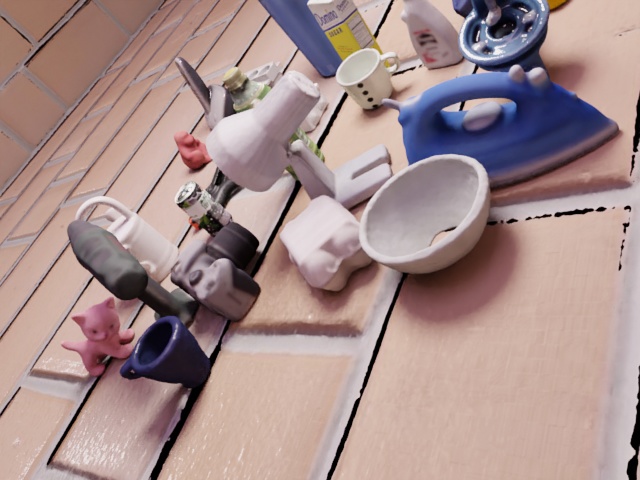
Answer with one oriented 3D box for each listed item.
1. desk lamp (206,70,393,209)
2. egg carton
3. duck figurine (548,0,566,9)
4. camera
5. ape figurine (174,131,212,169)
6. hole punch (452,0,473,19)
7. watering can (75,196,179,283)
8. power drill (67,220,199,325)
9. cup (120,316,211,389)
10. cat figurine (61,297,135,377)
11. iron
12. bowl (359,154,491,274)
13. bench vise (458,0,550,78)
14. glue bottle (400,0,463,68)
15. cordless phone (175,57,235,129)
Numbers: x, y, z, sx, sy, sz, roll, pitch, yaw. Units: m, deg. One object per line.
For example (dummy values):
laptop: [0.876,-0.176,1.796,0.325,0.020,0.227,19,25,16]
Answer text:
desk lamp: [-0.031,-0.134,0.855,0.203,0.214,0.118,-29,36,20]
egg carton: [0.007,0.003,0.796,0.107,0.070,0.150,-43,34,1]
duck figurine: [0.350,-0.417,0.887,0.077,0.086,0.105,-2,51,45]
camera: [-0.155,0.037,0.897,0.142,0.101,0.137,15,64,52]
ape figurine: [-0.299,-0.214,1.326,0.076,0.092,0.078,-22,39,28]
hole punch: [0.272,-0.438,0.986,0.101,0.091,0.108,-23,39,27]
watering can: [-0.373,-0.006,1.082,0.172,0.195,0.101,16,65,52]
power drill: [-0.304,0.061,0.926,0.076,0.209,0.228,-51,35,-11]
cup: [-0.212,0.176,0.808,0.117,0.095,0.091,-36,34,10]
cat figurine: [-0.384,0.159,0.982,0.127,0.118,0.067,-35,35,13]
iron: [0.205,-0.150,0.696,0.257,0.142,0.119,-11,45,39]
bowl: [0.134,-0.019,0.685,0.167,0.075,0.167,-27,37,23]
bench vise: [0.224,-0.314,0.784,0.121,0.220,0.207,-37,34,9]
glue bottle: [0.168,-0.359,0.933,0.077,0.174,0.037,2,54,46]
cordless phone: [-0.274,-0.351,1.365,0.094,0.186,0.147,-48,34,-7]
